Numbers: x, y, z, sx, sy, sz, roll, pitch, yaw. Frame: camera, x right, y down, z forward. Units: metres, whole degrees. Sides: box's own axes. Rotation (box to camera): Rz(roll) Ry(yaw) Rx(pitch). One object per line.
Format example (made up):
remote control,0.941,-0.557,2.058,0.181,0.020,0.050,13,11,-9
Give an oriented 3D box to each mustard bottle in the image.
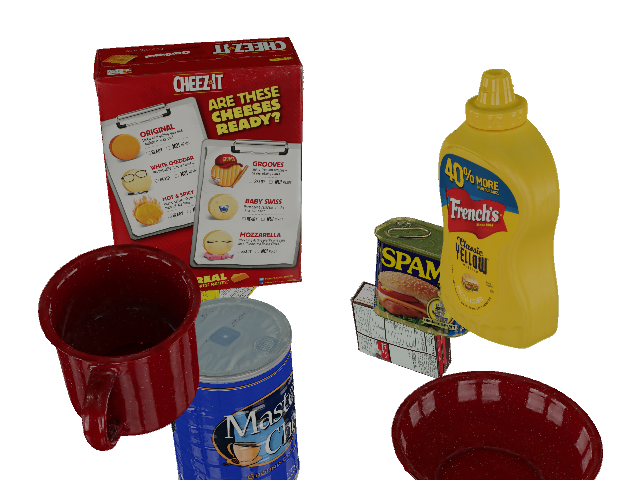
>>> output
mustard bottle,0.123,-0.025,0.742,0.058,0.192,0.096,-20,31,-27

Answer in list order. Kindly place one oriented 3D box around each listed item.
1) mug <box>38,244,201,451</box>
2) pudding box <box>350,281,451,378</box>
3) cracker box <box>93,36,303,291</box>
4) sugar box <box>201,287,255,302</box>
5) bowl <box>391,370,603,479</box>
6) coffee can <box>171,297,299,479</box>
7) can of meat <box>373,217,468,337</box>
mug,-0.116,0.071,0.631,0.093,0.081,0.117,4,45,3
pudding box,0.094,0.104,1.241,0.114,0.090,0.039,15,46,26
cracker box,-0.099,-0.059,0.909,0.164,0.214,0.072,-5,34,-9
sugar box,-0.107,0.000,1.134,0.048,0.176,0.093,15,39,21
bowl,0.136,0.172,0.837,0.162,0.055,0.162,0,32,0
coffee can,-0.071,0.131,0.856,0.103,0.140,0.103,-2,32,1
can of meat,0.098,0.035,0.985,0.102,0.084,0.057,18,29,32
